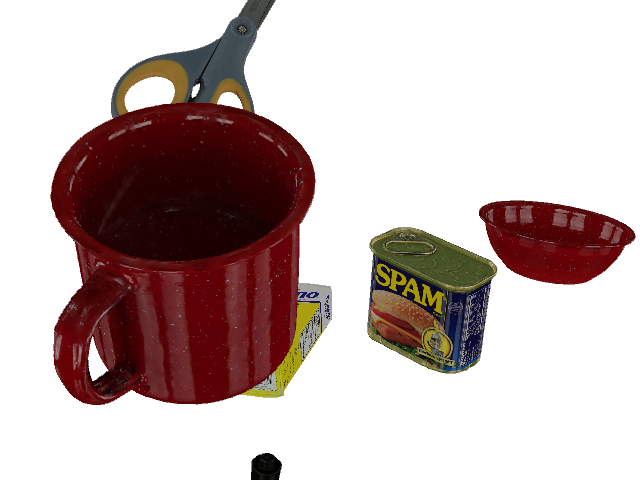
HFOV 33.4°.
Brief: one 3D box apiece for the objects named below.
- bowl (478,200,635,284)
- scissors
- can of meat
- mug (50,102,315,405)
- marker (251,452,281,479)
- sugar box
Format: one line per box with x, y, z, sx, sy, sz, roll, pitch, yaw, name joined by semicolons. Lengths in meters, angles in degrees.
0.243;0.005;1.118;0.162;0.055;0.162;6;17;-2;bowl
-0.071;-0.129;0.673;0.096;0.201;0.016;12;-27;-7;scissors
0.085;0.048;0.851;0.102;0.084;0.057;26;35;37;can of meat
-0.055;0.015;0.396;0.093;0.081;0.117;21;46;20;mug
-0.039;0.183;0.682;0.020;0.121;0.020;5;32;-3;marker
-0.055;0.092;1.062;0.093;0.048;0.176;5;25;15;sugar box
